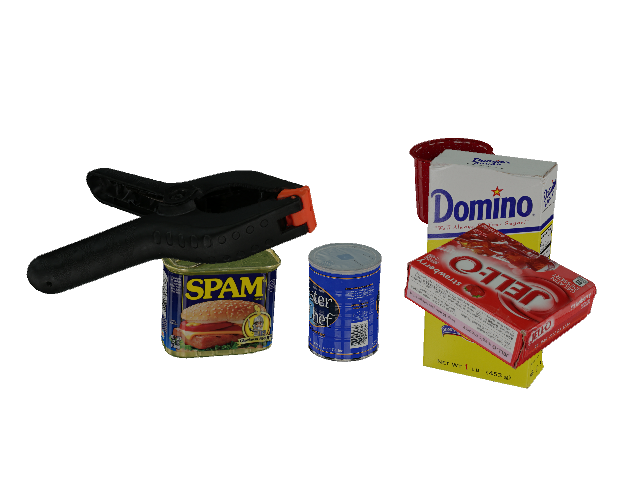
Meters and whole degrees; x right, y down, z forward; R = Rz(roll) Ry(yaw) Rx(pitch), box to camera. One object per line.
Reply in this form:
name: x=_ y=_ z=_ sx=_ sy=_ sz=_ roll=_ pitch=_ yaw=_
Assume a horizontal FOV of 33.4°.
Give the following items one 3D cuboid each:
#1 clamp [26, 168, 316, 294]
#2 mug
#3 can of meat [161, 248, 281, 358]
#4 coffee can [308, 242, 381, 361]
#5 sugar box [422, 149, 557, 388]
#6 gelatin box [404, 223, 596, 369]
clamp: x=-0.091 y=-0.007 z=0.647 sx=0.172 sy=0.039 sz=0.120 roll=-1 pitch=40 yaw=22
mug: x=0.158 y=-0.068 z=1.220 sx=0.117 sy=0.081 sz=0.093 roll=-21 pitch=27 yaw=-36
can of meat: x=-0.089 y=0.053 z=0.934 sx=0.102 sy=0.084 sz=0.057 roll=-2 pitch=19 yaw=-18
coffee can: x=0.034 y=0.086 z=1.514 sx=0.103 sy=0.140 sz=0.103 roll=0 pitch=21 yaw=0
sugar box: x=0.131 y=0.022 z=0.839 sx=0.093 sy=0.176 sz=0.048 roll=9 pitch=24 yaw=26
gelatin box: x=0.107 y=0.030 z=0.641 sx=0.073 sy=0.030 sz=0.089 roll=-26 pitch=44 yaw=-37
